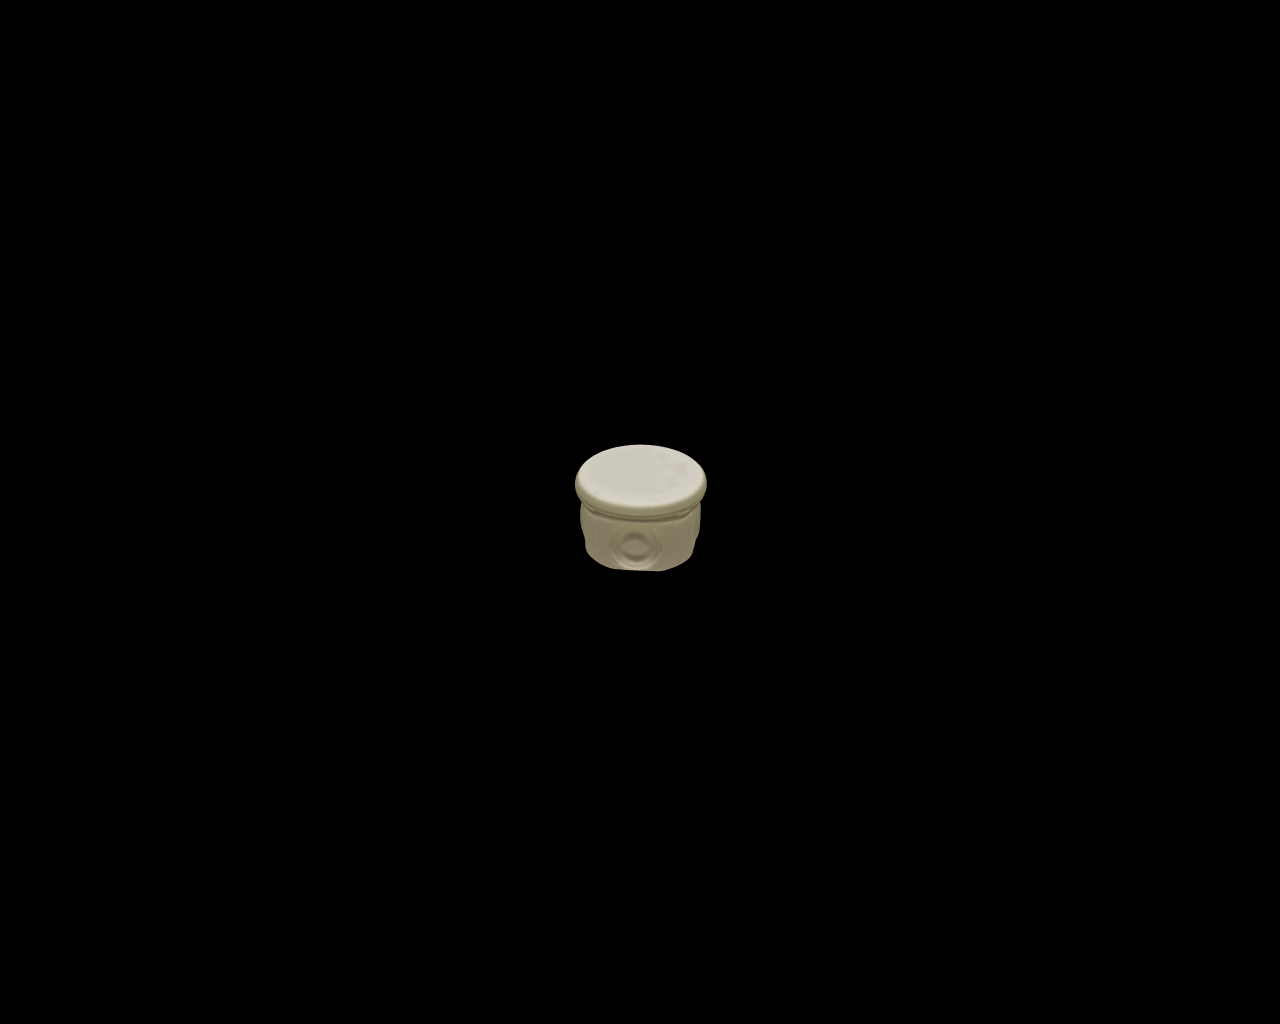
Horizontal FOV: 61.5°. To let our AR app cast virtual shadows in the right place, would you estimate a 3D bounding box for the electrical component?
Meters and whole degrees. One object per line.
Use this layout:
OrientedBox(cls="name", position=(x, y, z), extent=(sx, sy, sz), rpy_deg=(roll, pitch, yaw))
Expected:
OrientedBox(cls="electrical component", position=(0.001, -0.003, 0.650), extent=(0.080, 0.050, 0.080), rpy_deg=(0, 32, 0))
